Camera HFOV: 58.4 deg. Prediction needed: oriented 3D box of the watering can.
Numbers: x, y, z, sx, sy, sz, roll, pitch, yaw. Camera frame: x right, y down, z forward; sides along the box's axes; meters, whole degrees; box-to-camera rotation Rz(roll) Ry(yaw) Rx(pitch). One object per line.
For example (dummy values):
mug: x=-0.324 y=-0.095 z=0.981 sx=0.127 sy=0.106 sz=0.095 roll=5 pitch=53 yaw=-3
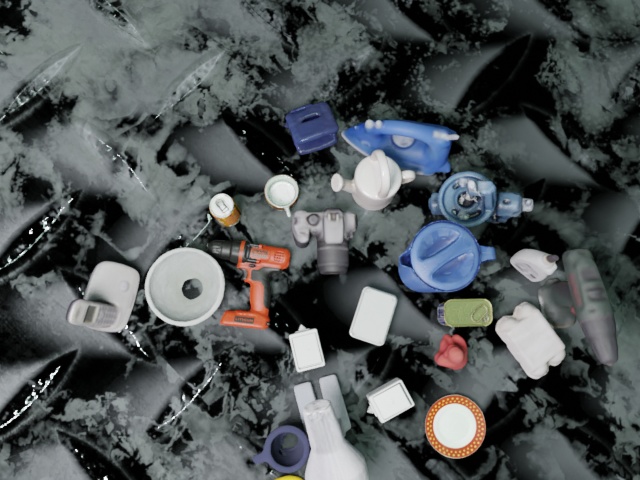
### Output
watering can: x=0.115 y=-0.126 z=1.212 sx=0.173 sy=0.194 sz=0.101 roll=-30 pitch=83 yaw=-5

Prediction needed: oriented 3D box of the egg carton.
egg carton: x=0.453 y=0.215 z=1.232 sx=0.107 sy=0.069 sz=0.150 roll=-35 pitch=84 yaw=-6

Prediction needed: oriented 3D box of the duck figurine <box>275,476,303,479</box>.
duck figurine: x=-0.064 y=0.530 z=1.169 sx=0.104 sy=0.086 sz=0.077 roll=6 pitch=82 yaw=0

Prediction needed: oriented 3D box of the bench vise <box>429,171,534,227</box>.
bench vise: x=0.347 y=-0.098 z=1.199 sx=0.207 sy=0.219 sz=0.121 roll=-13 pitch=82 yaw=-3

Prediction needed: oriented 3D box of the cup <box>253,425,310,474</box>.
cup: x=-0.078 y=0.427 z=1.179 sx=0.118 sy=0.095 sz=0.092 roll=-19 pitch=82 yaw=-4

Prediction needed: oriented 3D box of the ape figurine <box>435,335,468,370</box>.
ape figurine: x=0.283 y=0.242 z=1.214 sx=0.078 sy=0.092 sz=0.076 roll=-29 pitch=83 yaw=-5

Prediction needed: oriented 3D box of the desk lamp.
desk lamp: x=0.012 y=0.385 z=1.127 sx=0.118 sy=0.213 sz=0.203 roll=-17 pitch=82 yaw=-3

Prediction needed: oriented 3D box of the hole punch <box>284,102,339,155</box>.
hole punch: x=-0.020 y=-0.257 z=1.280 sx=0.108 sy=0.091 sz=0.101 roll=-20 pitch=82 yaw=-4

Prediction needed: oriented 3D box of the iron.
iron: x=0.175 y=-0.227 z=1.254 sx=0.258 sy=0.141 sz=0.119 roll=11 pitch=82 yaw=1

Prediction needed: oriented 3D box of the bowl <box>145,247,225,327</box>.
bowl: x=-0.284 y=0.102 z=1.232 sx=0.167 sy=0.075 sz=0.167 roll=0 pitch=82 yaw=-1

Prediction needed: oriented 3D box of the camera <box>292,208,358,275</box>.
camera: x=0.011 y=0.004 z=1.238 sx=0.143 sy=0.101 sz=0.137 roll=-1 pitch=82 yaw=-1

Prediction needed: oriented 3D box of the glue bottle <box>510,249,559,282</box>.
glue bottle: x=0.462 y=0.048 z=1.204 sx=0.078 sy=0.173 sz=0.037 roll=43 pitch=83 yaw=5

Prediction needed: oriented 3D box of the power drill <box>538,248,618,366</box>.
power drill: x=0.528 y=0.136 z=1.175 sx=0.075 sy=0.208 sz=0.230 roll=-9 pitch=82 yaw=-2

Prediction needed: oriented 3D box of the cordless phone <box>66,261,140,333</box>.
cordless phone: x=-0.448 y=0.114 z=1.171 sx=0.094 sy=0.185 sz=0.148 roll=12 pitch=82 yaw=1
